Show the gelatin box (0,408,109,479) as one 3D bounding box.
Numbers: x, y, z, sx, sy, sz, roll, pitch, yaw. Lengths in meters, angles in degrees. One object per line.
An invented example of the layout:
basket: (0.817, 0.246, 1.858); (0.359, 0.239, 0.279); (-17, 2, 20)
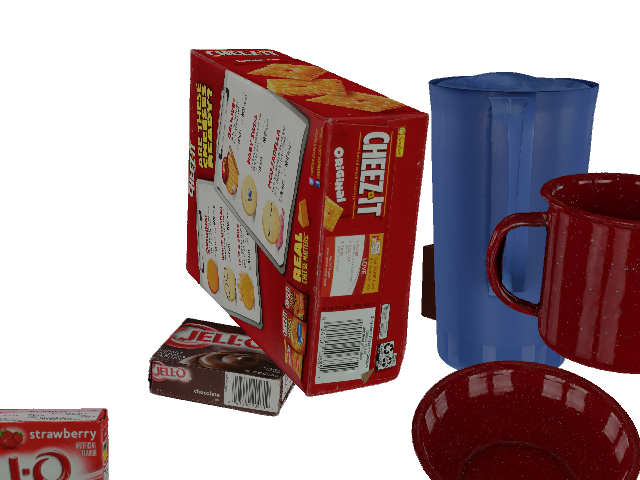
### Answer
gelatin box: (-0.153, 0.124, 0.542); (0.089, 0.073, 0.030); (0, 6, -4)

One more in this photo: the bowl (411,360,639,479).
bowl: (0.146, 0.159, 0.773); (0.162, 0.055, 0.162); (-1, 35, 0)

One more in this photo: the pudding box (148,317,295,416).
pudding box: (-0.076, 0.104, 0.896); (0.113, 0.039, 0.090); (10, 20, 10)

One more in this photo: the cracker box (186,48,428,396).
cracker box: (-0.019, -0.024, 0.675); (0.072, 0.164, 0.214); (-5, 21, -25)

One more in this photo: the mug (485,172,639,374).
mug: (0.144, 0.015, 0.547); (0.117, 0.081, 0.093); (4, 19, 4)

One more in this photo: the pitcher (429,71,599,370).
pitcher: (0.150, -0.012, 0.865); (0.149, 0.243, 0.145); (-9, 16, -34)

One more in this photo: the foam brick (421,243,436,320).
foam brick: (0.139, 0.043, 1.095); (0.051, 0.078, 0.053); (-14, 20, -40)
